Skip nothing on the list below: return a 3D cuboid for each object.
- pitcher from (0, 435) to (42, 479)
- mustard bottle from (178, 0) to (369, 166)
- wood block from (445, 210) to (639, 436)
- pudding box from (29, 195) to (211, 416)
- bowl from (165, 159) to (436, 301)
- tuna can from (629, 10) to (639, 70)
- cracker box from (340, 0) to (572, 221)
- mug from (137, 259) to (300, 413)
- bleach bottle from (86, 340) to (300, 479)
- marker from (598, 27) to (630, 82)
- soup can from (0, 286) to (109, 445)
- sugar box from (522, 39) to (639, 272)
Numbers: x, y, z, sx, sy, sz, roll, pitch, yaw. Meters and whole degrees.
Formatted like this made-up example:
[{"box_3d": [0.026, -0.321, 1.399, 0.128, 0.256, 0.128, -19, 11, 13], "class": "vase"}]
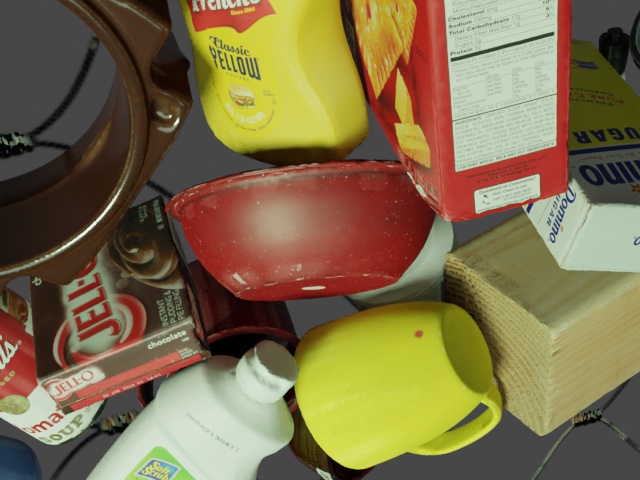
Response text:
[{"box_3d": [-0.295, 0.143, 0.644, 0.242, 0.145, 0.149, 20, 132, -34], "class": "pitcher"}, {"box_3d": [-0.033, -0.128, 0.521, 0.058, 0.096, 0.191, -43, 138, -31], "class": "mustard bottle"}, {"box_3d": [0.183, 0.019, 0.661, 0.205, 0.090, 0.091, -27, 134, -24], "class": "wood block"}, {"box_3d": [-0.117, 0.035, 0.610, 0.090, 0.113, 0.039, -22, 131, 0], "class": "pudding box"}, {"box_3d": [-0.004, 0.001, 0.596, 0.162, 0.055, 0.162, -5, 171, -1], "class": "bowl"}, {"box_3d": [0.222, -0.119, 0.610, 0.086, 0.086, 0.033, -42, 127, 17], "class": "tuna can"}, {"box_3d": [0.050, -0.140, 0.488, 0.072, 0.164, 0.214, -16, 131, -6], "class": "cracker box"}, {"box_3d": [-0.067, 0.069, 0.674, 0.117, 0.081, 0.093, -35, 130, 12], "class": "mug"}, {"box_3d": [-0.085, 0.155, 0.636, 0.102, 0.068, 0.251, 34, 119, -9], "class": "bleach bottle"}, {"box_3d": [0.182, -0.079, 0.674, 0.020, 0.020, 0.121, -13, 130, -7], "class": "marker"}, {"box_3d": [-0.185, 0.075, 0.652, 0.068, 0.068, 0.102, -36, 130, 12], "class": "soup can"}, {"box_3d": [0.140, -0.054, 0.576, 0.093, 0.176, 0.048, 2, 126, -21], "class": "sugar box"}]
